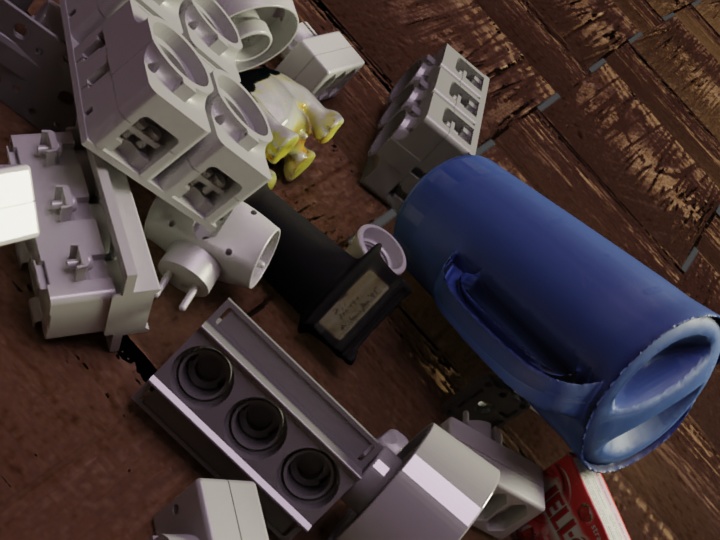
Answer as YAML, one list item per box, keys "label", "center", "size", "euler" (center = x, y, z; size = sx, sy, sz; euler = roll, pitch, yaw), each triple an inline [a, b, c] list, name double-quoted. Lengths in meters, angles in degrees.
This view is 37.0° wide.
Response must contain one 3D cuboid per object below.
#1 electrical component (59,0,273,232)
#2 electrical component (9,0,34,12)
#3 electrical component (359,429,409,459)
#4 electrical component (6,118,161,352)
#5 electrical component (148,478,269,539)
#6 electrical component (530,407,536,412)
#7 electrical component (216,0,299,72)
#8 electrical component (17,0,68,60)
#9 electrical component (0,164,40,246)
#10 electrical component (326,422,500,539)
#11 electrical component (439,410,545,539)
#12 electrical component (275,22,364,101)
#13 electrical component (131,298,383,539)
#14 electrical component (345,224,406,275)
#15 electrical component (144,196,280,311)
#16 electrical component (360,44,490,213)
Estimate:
- label: "electrical component"
  center: [-0.122, -0.128, 0.669]
  size: [0.105, 0.060, 0.186]
  euler: [37, 25, -45]
- label: "electrical component"
  center: [-0.256, -0.190, 0.695]
  size: [0.053, 0.059, 0.095]
  euler: [52, 33, 8]
- label: "electrical component"
  center: [0.028, 0.135, 0.696]
  size: [0.061, 0.035, 0.035]
  euler: [54, 34, 6]
- label: "electrical component"
  center: [-0.163, -0.023, 0.618]
  size: [0.063, 0.078, 0.121]
  euler: [-7, 58, -26]
- label: "electrical component"
  center: [-0.086, 0.151, 0.539]
  size: [0.076, 0.047, 0.083]
  euler: [13, 46, -40]
- label: "electrical component"
  center: [0.177, 0.083, 0.879]
  size: [0.113, 0.078, 0.057]
  euler: [35, 38, -18]
- label: "electrical component"
  center: [-0.100, -0.201, 0.850]
  size: [0.099, 0.099, 0.064]
  euler: [-5, 65, -50]
- label: "electrical component"
  center: [-0.195, -0.152, 0.740]
  size: [0.078, 0.040, 0.040]
  euler: [29, 37, -26]
- label: "electrical component"
  center: [-0.211, -0.014, 0.557]
  size: [0.047, 0.083, 0.075]
  euler: [-22, 111, -55]
- label: "electrical component"
  center: [0.023, 0.137, 0.627]
  size: [0.060, 0.108, 0.108]
  euler: [42, 33, 4]
- label: "electrical component"
  center: [0.081, 0.130, 0.746]
  size: [0.083, 0.047, 0.075]
  euler: [31, 36, -20]
- label: "electrical component"
  center: [-0.048, -0.189, 0.937]
  size: [0.076, 0.047, 0.066]
  euler: [50, 33, 5]
- label: "electrical component"
  center: [-0.058, 0.084, 0.620]
  size: [0.121, 0.078, 0.063]
  euler: [44, 4, -4]
- label: "electrical component"
  center: [0.000, 0.000, 0.786]
  size: [0.045, 0.055, 0.045]
  euler: [29, 37, -25]
- label: "electrical component"
  center: [-0.103, -0.010, 0.686]
  size: [0.077, 0.043, 0.079]
  euler: [26, 62, 5]
- label: "electrical component"
  center: [0.056, -0.127, 0.951]
  size: [0.062, 0.089, 0.150]
  euler: [37, 34, -14]
